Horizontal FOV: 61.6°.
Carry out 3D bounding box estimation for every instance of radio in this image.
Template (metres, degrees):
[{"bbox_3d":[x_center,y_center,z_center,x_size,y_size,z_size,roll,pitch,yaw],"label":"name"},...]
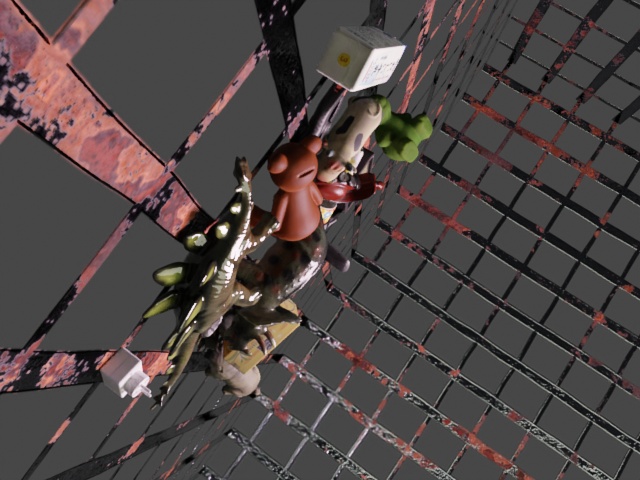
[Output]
[{"bbox_3d":[0.077,-0.162,1.443,0.131,0.073,0.229,-55,171,-9],"label":"radio"}]

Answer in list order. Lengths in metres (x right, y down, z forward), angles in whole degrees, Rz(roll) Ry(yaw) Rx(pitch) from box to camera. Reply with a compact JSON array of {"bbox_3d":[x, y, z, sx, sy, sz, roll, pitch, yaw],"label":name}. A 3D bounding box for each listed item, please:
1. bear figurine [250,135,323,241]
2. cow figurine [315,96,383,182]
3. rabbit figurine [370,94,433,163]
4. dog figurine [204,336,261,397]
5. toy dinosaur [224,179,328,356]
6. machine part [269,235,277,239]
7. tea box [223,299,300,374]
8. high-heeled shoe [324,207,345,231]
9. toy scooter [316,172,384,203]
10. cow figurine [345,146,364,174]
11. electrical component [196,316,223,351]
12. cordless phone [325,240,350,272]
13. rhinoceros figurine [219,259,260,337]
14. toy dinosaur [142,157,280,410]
[{"bbox_3d":[-0.061,-0.094,0.912,0.120,0.132,0.195,-39,141,-26],"label":"bear figurine"},{"bbox_3d":[0.055,-0.199,1.071,0.195,0.085,0.127,-54,-165,-2],"label":"cow figurine"},{"bbox_3d":[0.159,-0.282,1.272,0.121,0.170,0.159,-53,-148,-8],"label":"rabbit figurine"},{"bbox_3d":[-0.217,0.334,1.386,0.121,0.172,0.190,-64,-178,-22],"label":"dog figurine"},{"bbox_3d":[-0.062,0.036,1.047,0.405,0.192,0.131,-52,172,-15],"label":"toy dinosaur"},{"bbox_3d":[-0.051,-0.053,1.153,0.139,0.084,0.039,-56,148,-6],"label":"machine part"},{"bbox_3d":[-0.129,0.195,1.161,0.169,0.068,0.098,-43,-160,6],"label":"tea box"},{"bbox_3d":[-0.039,-0.031,1.415,0.249,0.086,0.145,-31,-168,-27],"label":"high-heeled shoe"},{"bbox_3d":[0.065,-0.124,1.225,0.183,0.135,0.075,12,75,-60],"label":"toy scooter"},{"bbox_3d":[0.072,-0.214,1.248,0.098,0.068,0.167,-60,175,-11],"label":"cow figurine"},{"bbox_3d":[-0.242,0.203,1.172,0.102,0.045,0.078,113,-15,-61],"label":"electrical component"},{"bbox_3d":[-0.002,-0.004,1.238,0.089,0.184,0.146,-45,167,-30],"label":"cordless phone"},{"bbox_3d":[-0.162,0.126,1.149,0.112,0.073,0.190,-30,-154,34],"label":"rhinoceros figurine"},{"bbox_3d":[-0.186,0.083,0.861,0.198,0.105,0.470,-30,145,-54],"label":"toy dinosaur"}]
